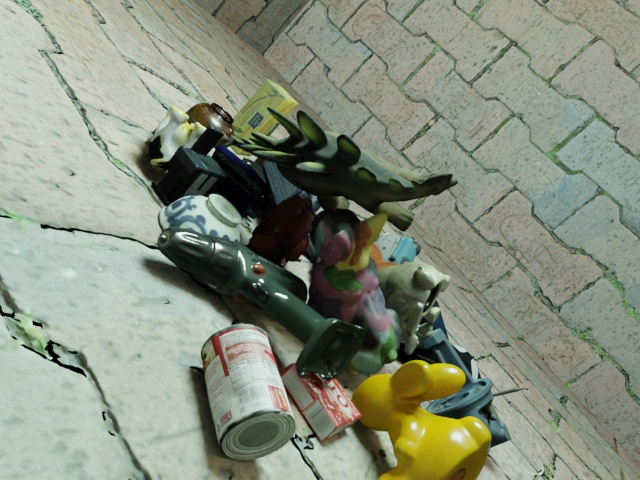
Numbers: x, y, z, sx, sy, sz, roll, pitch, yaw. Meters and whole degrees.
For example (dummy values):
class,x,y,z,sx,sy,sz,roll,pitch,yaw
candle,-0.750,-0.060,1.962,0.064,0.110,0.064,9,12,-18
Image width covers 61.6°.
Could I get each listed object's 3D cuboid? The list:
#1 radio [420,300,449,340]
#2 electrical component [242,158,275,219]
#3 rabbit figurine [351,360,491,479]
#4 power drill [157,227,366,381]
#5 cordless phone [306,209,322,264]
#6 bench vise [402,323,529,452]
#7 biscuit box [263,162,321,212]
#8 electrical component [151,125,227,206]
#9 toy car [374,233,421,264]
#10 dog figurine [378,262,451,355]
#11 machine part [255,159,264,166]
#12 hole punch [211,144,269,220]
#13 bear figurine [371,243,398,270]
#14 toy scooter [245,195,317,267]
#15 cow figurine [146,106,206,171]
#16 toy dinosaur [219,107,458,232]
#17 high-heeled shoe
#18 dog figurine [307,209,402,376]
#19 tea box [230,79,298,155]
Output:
class,x,y,z,sx,sy,sz,roll,pitch,yaw
radio,0.208,0.158,1.195,0.131,0.073,0.230,44,16,-8
electrical component,-0.113,-0.095,1.031,0.115,0.058,0.134,47,14,16
rabbit figurine,0.104,0.216,0.636,0.122,0.162,0.173,15,13,-40
power drill,-0.060,0.073,0.624,0.208,0.086,0.231,28,-2,34
cordless phone,-0.002,-0.004,0.992,0.184,0.089,0.146,-76,155,-58
bench vise,0.237,0.245,0.905,0.223,0.129,0.240,-15,75,-59
biscuit box,-0.053,-0.106,0.985,0.059,0.063,0.203,39,16,-30
electrical component,-0.171,-0.100,0.757,0.048,0.119,0.074,50,13,21
toy car,0.157,0.038,1.223,0.103,0.109,0.162,44,45,-9
dog figurine,0.094,0.068,0.858,0.191,0.172,0.121,30,44,23
machine part,-0.048,-0.109,1.192,0.201,0.087,0.201,52,16,19
hole punch,-0.146,-0.096,0.888,0.142,0.092,0.116,39,11,-10
bear figurine,0.092,0.071,1.079,0.120,0.132,0.196,38,-2,-31
toy scooter,-0.050,-0.015,0.827,0.075,0.135,0.184,46,13,7
cow figurine,-0.226,-0.148,0.826,0.068,0.098,0.167,34,-2,-21
toy dinosaur,-0.005,-0.112,0.773,0.198,0.105,0.472,30,-9,-38
high-heeled shoe,0.221,0.243,1.000,0.249,0.086,0.145,50,27,8
dog figurine,0.049,0.061,0.724,0.192,0.108,0.219,52,-28,28
tea box,-0.139,-0.278,1.236,0.068,0.169,0.098,45,16,6
